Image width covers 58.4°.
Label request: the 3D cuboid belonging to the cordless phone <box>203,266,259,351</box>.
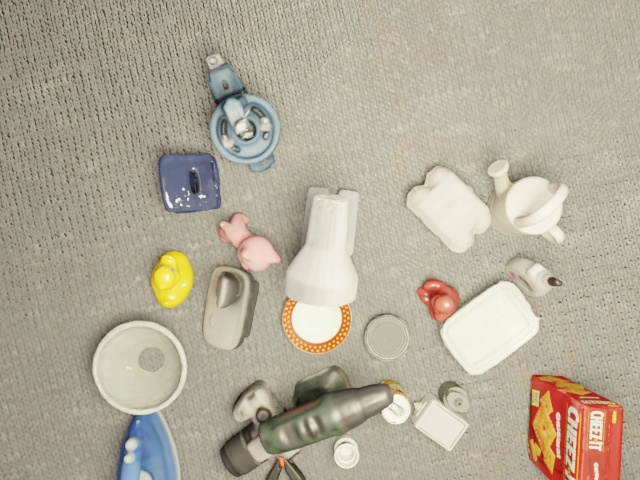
[{"bbox_3d":[-0.165,0.121,0.984,0.094,0.185,0.148,7,89,0],"label":"cordless phone"}]

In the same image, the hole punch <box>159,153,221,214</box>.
[{"bbox_3d":[-0.232,-0.104,1.033,0.101,0.091,0.109,-7,89,0],"label":"hole punch"}]

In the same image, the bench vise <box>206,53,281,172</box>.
[{"bbox_3d":[-0.153,-0.218,0.970,0.121,0.219,0.207,-42,90,0],"label":"bench vise"}]

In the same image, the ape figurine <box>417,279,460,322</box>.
[{"bbox_3d":[0.218,0.111,1.032,0.076,0.092,0.078,3,89,0],"label":"ape figurine"}]

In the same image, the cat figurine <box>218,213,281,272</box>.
[{"bbox_3d":[-0.129,0.009,1.019,0.128,0.117,0.067,43,90,0],"label":"cat figurine"}]

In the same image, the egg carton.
[{"bbox_3d":[0.236,-0.057,1.045,0.150,0.069,0.107,44,90,0],"label":"egg carton"}]

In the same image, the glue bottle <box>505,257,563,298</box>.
[{"bbox_3d":[0.378,0.068,0.993,0.037,0.173,0.078,-42,89,0],"label":"glue bottle"}]

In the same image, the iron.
[{"bbox_3d":[-0.318,0.419,1.003,0.118,0.141,0.258,-3,90,0],"label":"iron"}]

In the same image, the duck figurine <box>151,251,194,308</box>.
[{"bbox_3d":[-0.274,0.072,1.034,0.077,0.086,0.105,7,89,0],"label":"duck figurine"}]

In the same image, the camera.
[{"bbox_3d":[-0.119,0.351,1.025,0.137,0.100,0.143,-36,90,0],"label":"camera"}]

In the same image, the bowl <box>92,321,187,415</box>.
[{"bbox_3d":[-0.316,0.225,1.038,0.167,0.074,0.167,0,90,0],"label":"bowl"}]

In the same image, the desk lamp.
[{"bbox_3d":[0.009,0.003,0.972,0.118,0.213,0.203,6,89,0],"label":"desk lamp"}]

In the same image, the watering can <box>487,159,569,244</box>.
[{"bbox_3d":[0.355,-0.062,0.983,0.173,0.194,0.101,25,90,0],"label":"watering can"}]

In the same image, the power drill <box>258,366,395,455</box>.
[{"bbox_3d":[0.010,0.280,0.972,0.229,0.208,0.076,-26,89,0],"label":"power drill"}]
